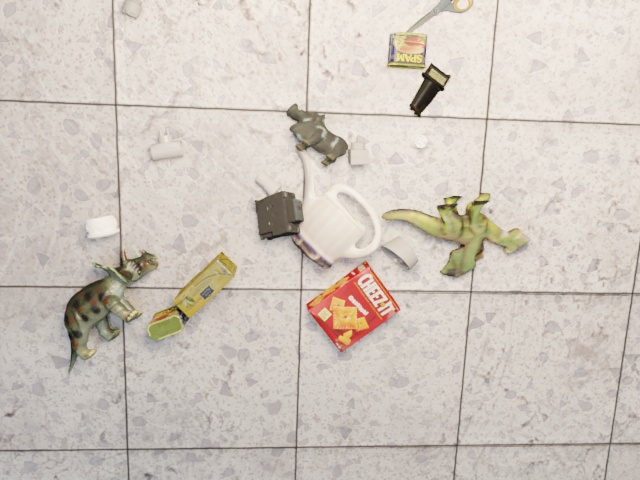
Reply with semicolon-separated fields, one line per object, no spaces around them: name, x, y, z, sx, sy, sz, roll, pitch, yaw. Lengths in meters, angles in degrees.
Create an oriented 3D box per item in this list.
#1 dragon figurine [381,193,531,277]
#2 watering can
dragon figurine;0.379;-0.002;1.434;0.410;0.124;0.239;-8;110;-1
watering can;0.004;-0.070;1.395;0.348;0.104;0.223;45;96;3
